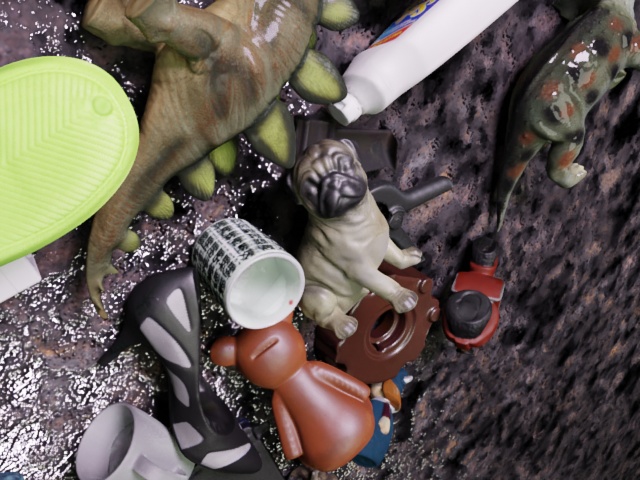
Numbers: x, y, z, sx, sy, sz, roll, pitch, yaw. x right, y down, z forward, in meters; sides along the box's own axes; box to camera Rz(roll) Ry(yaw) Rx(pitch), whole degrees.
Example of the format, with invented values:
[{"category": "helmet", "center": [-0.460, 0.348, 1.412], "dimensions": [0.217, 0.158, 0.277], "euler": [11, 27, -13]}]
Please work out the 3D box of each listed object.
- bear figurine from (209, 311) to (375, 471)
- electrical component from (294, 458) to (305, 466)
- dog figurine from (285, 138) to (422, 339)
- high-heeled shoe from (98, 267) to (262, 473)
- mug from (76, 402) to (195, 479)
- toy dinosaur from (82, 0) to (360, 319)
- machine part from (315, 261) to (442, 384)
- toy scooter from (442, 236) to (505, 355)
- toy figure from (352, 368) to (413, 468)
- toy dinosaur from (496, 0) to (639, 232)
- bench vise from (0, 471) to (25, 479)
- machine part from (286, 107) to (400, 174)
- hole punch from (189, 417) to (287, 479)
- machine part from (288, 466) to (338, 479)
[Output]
[{"category": "bear figurine", "center": [-0.029, 0.168, 0.626], "dimensions": [0.120, 0.132, 0.196], "euler": [-42, 84, -11]}, {"category": "electrical component", "center": [0.005, 0.240, 0.729], "dimensions": [0.075, 0.048, 0.119], "euler": [9, 108, -39]}, {"category": "dog figurine", "center": [0.001, -0.005, 0.573], "dimensions": [0.172, 0.121, 0.190], "euler": [-29, 116, 20]}, {"category": "high-heeled shoe", "center": [-0.109, 0.138, 0.556], "dimensions": [0.145, 0.086, 0.248], "euler": [-40, 114, 10]}, {"category": "mug", "center": [-0.175, 0.226, 0.557], "dimensions": [0.107, 0.110, 0.081], "euler": [46, 58, -44]}, {"category": "toy dinosaur", "center": [-0.082, -0.141, 0.447], "dimensions": [0.471, 0.105, 0.198], "euler": [-49, 134, 0]}, {"category": "machine part", "center": [0.079, 0.110, 0.713], "dimensions": [0.179, 0.056, 0.179], "euler": [-15, 120, -28]}, {"category": "toy scooter", "center": [0.225, 0.097, 0.781], "dimensions": [0.135, 0.075, 0.184], "euler": [80, 30, -45]}, {"category": "toy figure", "center": [0.086, 0.240, 0.758], "dimensions": [0.057, 0.064, 0.154], "euler": [55, 44, -28]}, {"category": "toy dinosaur", "center": [0.322, -0.206, 0.700], "dimensions": [0.192, 0.131, 0.404], "euler": [32, 96, -29]}, {"category": "bench vise", "center": [-0.337, 0.214, 0.411], "dimensions": [0.241, 0.129, 0.223], "euler": [-4, 123, -15]}, {"category": "machine part", "center": [0.029, -0.100, 0.587], "dimensions": [0.139, 0.039, 0.084], "euler": [-4, 110, -32]}, {"category": "hole punch", "center": [-0.111, 0.289, 0.657], "dimensions": [0.142, 0.092, 0.115], "euler": [-30, 97, -17]}, {"category": "machine part", "center": [-0.018, 0.415, 0.779], "dimensions": [0.079, 0.079, 0.243], "euler": [-9, 117, -32]}]
